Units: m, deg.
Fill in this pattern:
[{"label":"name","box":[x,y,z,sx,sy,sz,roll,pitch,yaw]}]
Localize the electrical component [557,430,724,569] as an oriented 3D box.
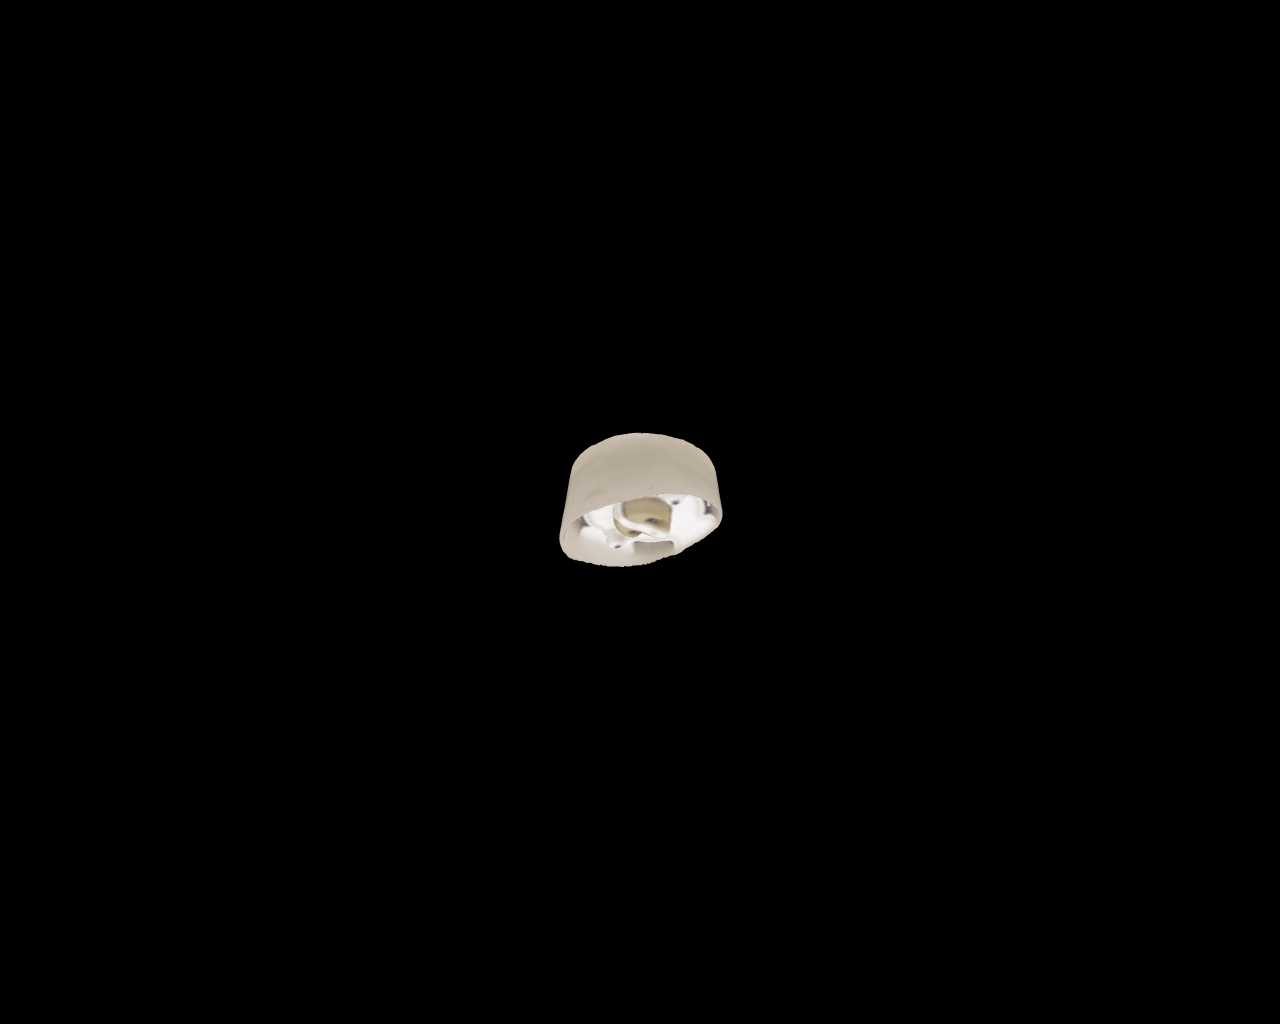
[{"label":"electrical component","box":[0.001,-0.003,0.650,0.099,0.064,0.099,0,-33,0]}]
